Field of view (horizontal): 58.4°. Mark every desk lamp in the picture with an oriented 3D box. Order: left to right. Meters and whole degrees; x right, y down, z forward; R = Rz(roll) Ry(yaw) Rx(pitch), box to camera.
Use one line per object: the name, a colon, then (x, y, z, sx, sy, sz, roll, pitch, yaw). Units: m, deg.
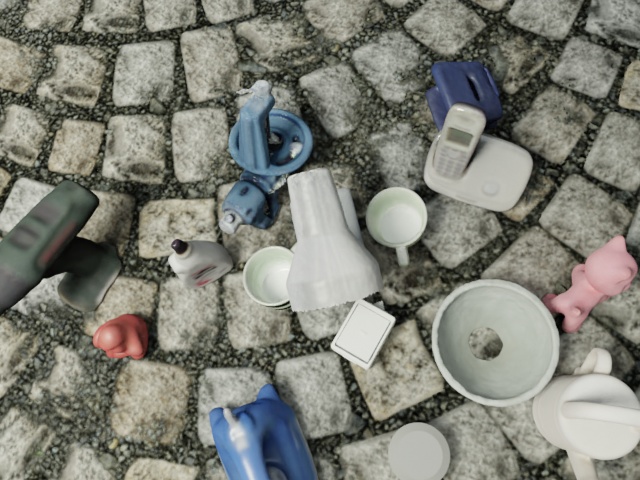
desk lamp: (0.007, 0.003, 0.766, 0.118, 0.213, 0.203, -14, 75, 1)

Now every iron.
iron: (-0.061, 0.320, 0.728, 0.118, 0.141, 0.258, -25, 75, -2)

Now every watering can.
watering can: (0.335, 0.221, 0.693, 0.101, 0.194, 0.173, -10, 75, 2)

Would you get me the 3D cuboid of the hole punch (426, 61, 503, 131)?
hole punch: (0.221, -0.220, 0.868, 0.101, 0.091, 0.108, -18, 75, 0)

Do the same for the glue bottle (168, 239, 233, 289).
glue bottle: (-0.175, 0.026, 0.796, 0.078, 0.173, 0.037, -34, 75, -4)

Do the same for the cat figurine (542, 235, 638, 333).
cat figurine: (0.372, 0.060, 0.771, 0.067, 0.118, 0.128, 43, 83, 14)

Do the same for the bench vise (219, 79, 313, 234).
bench vise: (-0.077, -0.111, 0.798, 0.121, 0.220, 0.207, 6, 76, 7)

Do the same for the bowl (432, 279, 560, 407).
bowl: (0.233, 0.141, 0.784, 0.167, 0.075, 0.167, -1, 76, 5)

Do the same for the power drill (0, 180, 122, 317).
power drill: (-0.367, 0.037, 0.790, 0.075, 0.208, 0.230, 26, 79, 11)

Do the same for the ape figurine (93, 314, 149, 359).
ape figurine: (-0.288, 0.140, 0.818, 0.077, 0.092, 0.076, 34, 81, 12)

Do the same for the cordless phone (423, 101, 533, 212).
cordless phone: (0.225, -0.118, 0.793, 0.147, 0.185, 0.094, 18, 78, 9)
